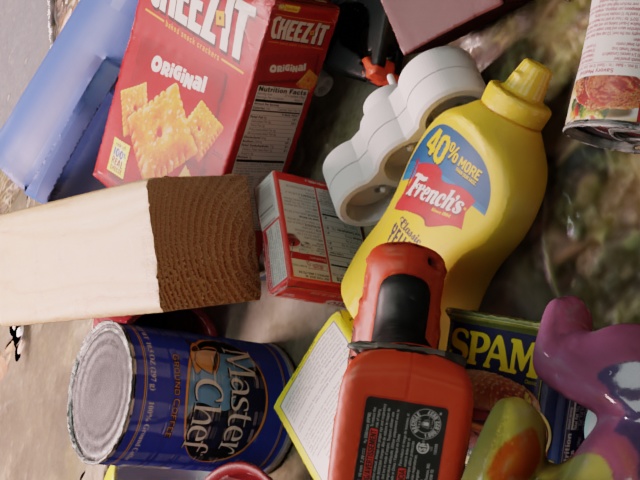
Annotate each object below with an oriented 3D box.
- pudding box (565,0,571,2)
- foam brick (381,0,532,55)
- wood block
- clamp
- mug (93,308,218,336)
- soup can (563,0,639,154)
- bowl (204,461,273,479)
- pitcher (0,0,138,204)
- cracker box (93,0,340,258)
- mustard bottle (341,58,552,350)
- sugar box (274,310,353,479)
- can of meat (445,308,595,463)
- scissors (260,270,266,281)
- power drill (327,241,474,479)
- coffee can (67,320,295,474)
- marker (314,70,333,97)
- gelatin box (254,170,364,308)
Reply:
[{"bbox_3d":[0.113,-0.205,0.636,0.039,0.089,0.113,-46,47,36],"label":"pudding box"},{"bbox_3d":[0.084,-0.157,0.670,0.078,0.051,0.053,-22,91,38],"label":"foam brick"},{"bbox_3d":[-0.148,0.011,0.782,0.207,0.090,0.090,-8,88,45],"label":"wood block"},{"bbox_3d":[0.018,-0.175,0.802,0.120,0.039,0.171,-39,47,42],"label":"clamp"},{"bbox_3d":[-0.136,0.073,0.905,0.117,0.093,0.082,-54,31,-4],"label":"mug"},{"bbox_3d":[0.168,-0.100,0.548,0.069,0.068,0.102,7,85,55],"label":"soup can"},{"bbox_3d":[-0.042,0.238,0.744,0.162,0.055,0.162,-21,63,50],"label":"bowl"},{"bbox_3d":[-0.210,-0.148,1.029,0.149,0.144,0.243,51,119,29],"label":"pitcher"},{"bbox_3d":[-0.090,-0.110,0.832,0.164,0.071,0.214,38,118,39],"label":"cracker box"},{"bbox_3d":[0.085,-0.021,0.647,0.192,0.058,0.096,-62,37,20],"label":"mustard bottle"},{"bbox_3d":[0.039,0.135,0.674,0.093,0.048,0.176,-59,43,23],"label":"sugar box"},{"bbox_3d":[0.110,0.085,0.582,0.102,0.057,0.084,6,87,55],"label":"can of meat"},{"bbox_3d":[-0.084,-0.013,0.911,0.202,0.016,0.096,11,91,53],"label":"scissors"},{"bbox_3d":[0.033,0.101,0.533,0.187,0.057,0.184,-80,-4,-82],"label":"power drill"},{"bbox_3d":[-0.101,0.119,0.788,0.103,0.140,0.103,-21,63,50],"label":"coffee can"},{"bbox_3d":[-0.036,-0.155,0.850,0.121,0.020,0.020,43,117,27],"label":"marker"},{"bbox_3d":[-0.005,0.001,0.751,0.030,0.073,0.089,-38,52,43],"label":"gelatin box"}]
